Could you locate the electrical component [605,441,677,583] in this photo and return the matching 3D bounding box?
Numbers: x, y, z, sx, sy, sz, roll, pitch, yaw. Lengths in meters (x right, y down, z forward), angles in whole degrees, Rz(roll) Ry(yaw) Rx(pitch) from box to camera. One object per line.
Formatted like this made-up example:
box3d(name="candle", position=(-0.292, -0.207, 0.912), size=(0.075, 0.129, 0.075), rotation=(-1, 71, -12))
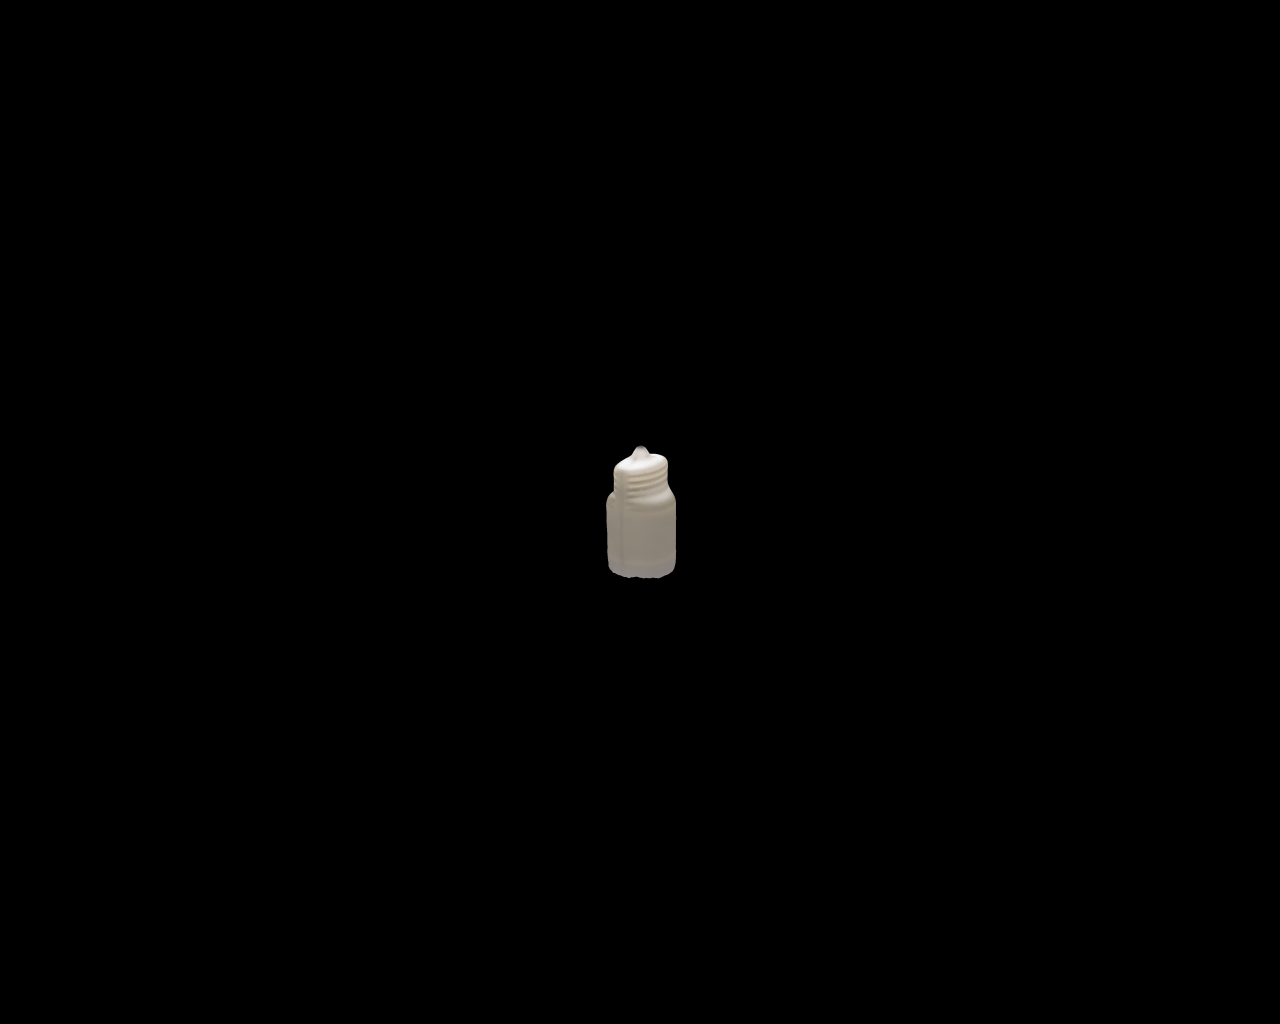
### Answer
box3d(name="electrical component", position=(0.001, -0.003, 0.650), size=(0.043, 0.080, 0.043), rotation=(0, 19, 0))
